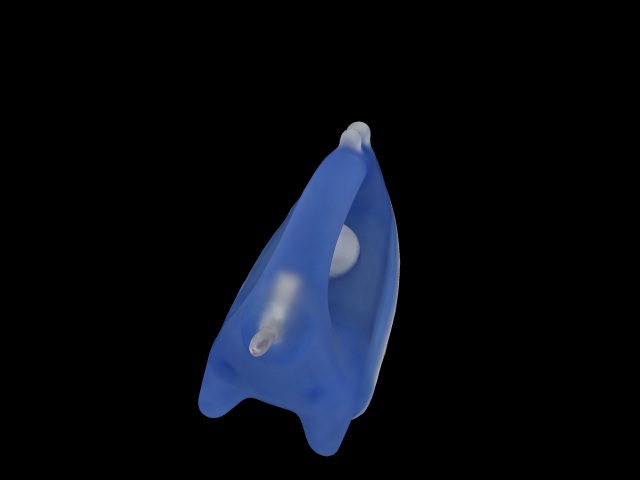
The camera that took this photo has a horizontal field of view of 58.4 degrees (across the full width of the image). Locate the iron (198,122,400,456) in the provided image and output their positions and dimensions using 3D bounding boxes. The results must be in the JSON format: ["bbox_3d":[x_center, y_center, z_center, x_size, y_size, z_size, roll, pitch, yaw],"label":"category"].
[{"bbox_3d":[0.004,0.001,0.400,0.118,0.141,0.258,15,58,10],"label":"iron"}]
